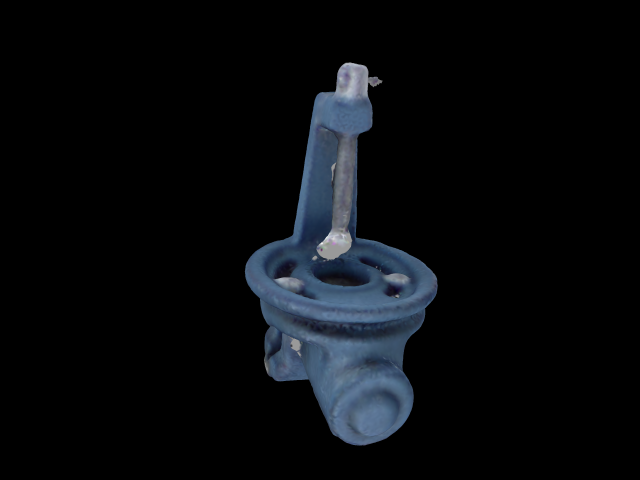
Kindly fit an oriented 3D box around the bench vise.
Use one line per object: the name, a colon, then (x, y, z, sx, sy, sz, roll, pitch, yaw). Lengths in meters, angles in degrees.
bench vise: (-0.007, 0.002, 0.394, 0.122, 0.220, 0.206, -3, 6, -33)
